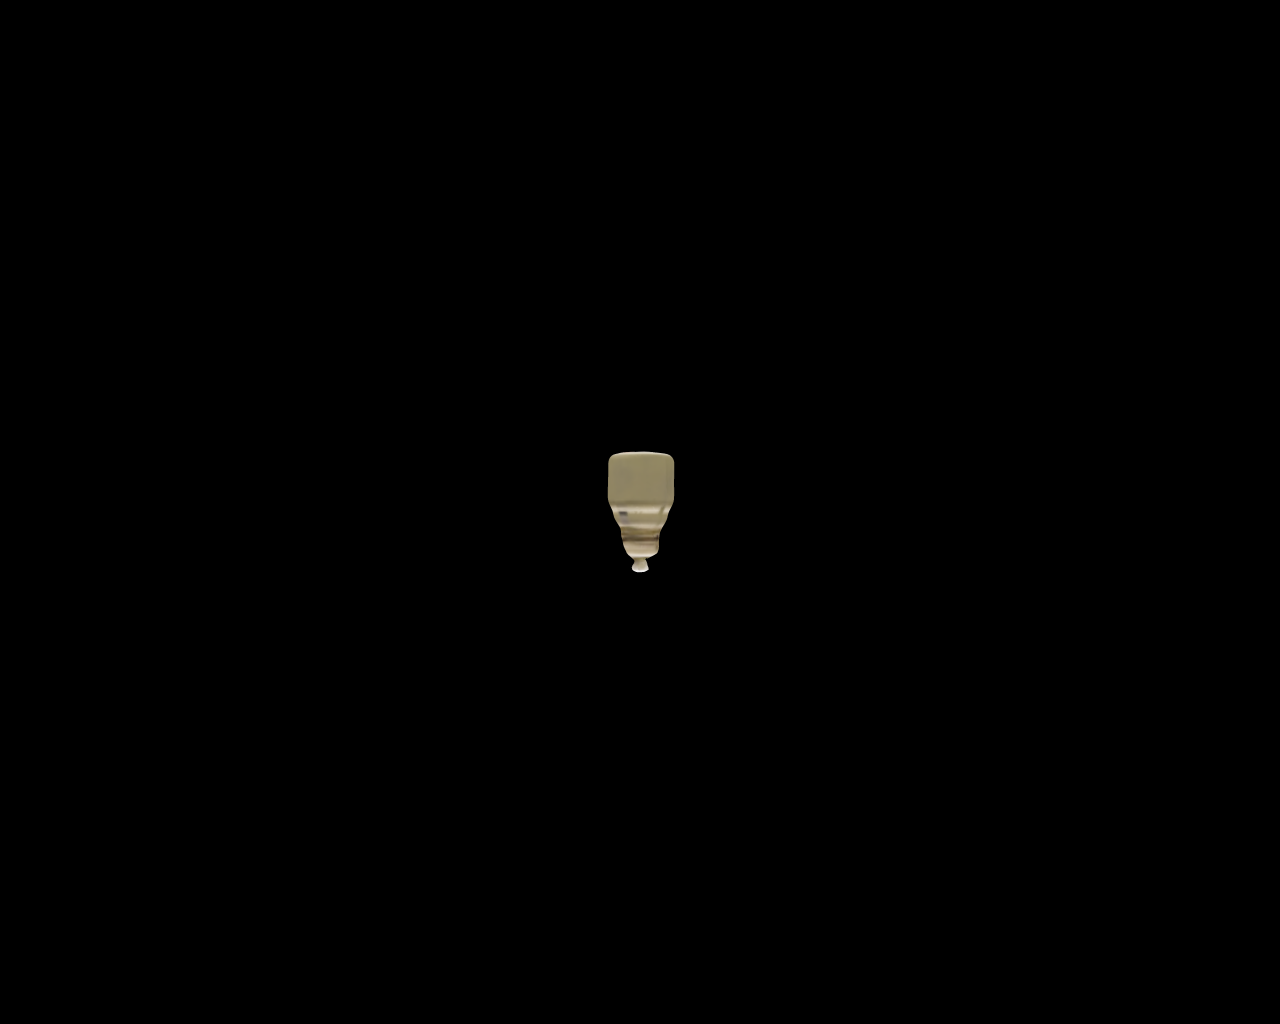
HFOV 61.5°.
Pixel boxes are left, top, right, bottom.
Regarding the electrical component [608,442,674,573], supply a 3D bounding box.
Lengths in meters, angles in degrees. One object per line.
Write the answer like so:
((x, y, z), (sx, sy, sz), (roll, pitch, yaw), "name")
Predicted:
((0.001, -0.003, 0.650), (0.040, 0.078, 0.040), (0, 0, 0), "electrical component")
